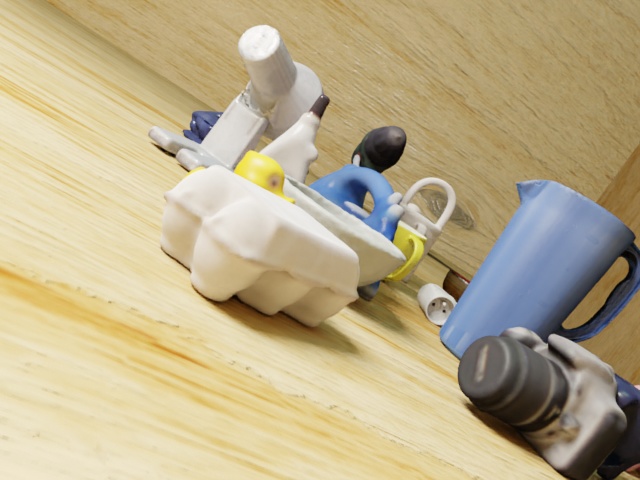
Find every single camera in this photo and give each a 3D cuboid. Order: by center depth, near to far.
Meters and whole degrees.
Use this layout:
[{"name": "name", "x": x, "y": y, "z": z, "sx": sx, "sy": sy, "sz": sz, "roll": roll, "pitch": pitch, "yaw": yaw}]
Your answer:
[{"name": "camera", "x": 0.193, "y": 0.126, "z": 0.533, "sx": 0.137, "sy": 0.101, "sz": 0.143, "roll": 31, "pitch": 8, "yaw": -23}]

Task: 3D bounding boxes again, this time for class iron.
[{"name": "iron", "x": 0.054, "y": -0.031, "z": 0.775, "sx": 0.119, "sy": 0.141, "sz": 0.257, "roll": 30, "pitch": 9, "yaw": -28}]

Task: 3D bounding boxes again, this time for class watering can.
[{"name": "watering can", "x": 0.173, "y": -0.030, "z": 1.070, "sx": 0.101, "sy": 0.194, "sz": 0.172, "roll": 30, "pitch": 8, "yaw": -28}]

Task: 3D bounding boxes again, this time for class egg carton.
[{"name": "egg carton", "x": -0.040, "y": 0.007, "z": 0.419, "sx": 0.107, "sy": 0.069, "sz": 0.151, "roll": 40, "pitch": 10, "yaw": 39}]

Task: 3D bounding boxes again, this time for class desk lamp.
[{"name": "desk lamp", "x": -0.098, "y": -0.183, "z": 0.812, "sx": 0.117, "sy": 0.213, "sz": 0.204, "roll": 36, "pitch": 8, "yaw": 19}]

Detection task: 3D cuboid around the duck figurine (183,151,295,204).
[{"name": "duck figurine", "x": -0.072, "y": -0.042, "z": 0.526, "sx": 0.104, "sy": 0.086, "sz": 0.077, "roll": 34, "pitch": 8, "yaw": 1}]

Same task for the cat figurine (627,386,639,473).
[{"name": "cat figurine", "x": 0.408, "y": 0.232, "z": 0.705, "sx": 0.128, "sy": 0.117, "sz": 0.067, "roll": 33, "pitch": 8, "yaw": -7}]

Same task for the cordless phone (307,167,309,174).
[{"name": "cordless phone", "x": -0.051, "y": -0.167, "z": 1.019, "sx": 0.094, "sy": 0.185, "sz": 0.147, "roll": 30, "pitch": 8, "yaw": -23}]

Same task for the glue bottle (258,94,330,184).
[{"name": "glue bottle", "x": -0.038, "y": -0.097, "z": 0.685, "sx": 0.078, "sy": 0.173, "sz": 0.037, "roll": 33, "pitch": 8, "yaw": -9}]

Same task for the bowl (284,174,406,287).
[{"name": "bowl", "x": 0.006, "y": 0.002, "z": 0.619, "sx": 0.167, "sy": 0.074, "sz": 0.167, "roll": 33, "pitch": 8, "yaw": -5}]

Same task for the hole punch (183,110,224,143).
[{"name": "hole punch", "x": -0.177, "y": -0.197, "z": 1.035, "sx": 0.101, "sy": 0.091, "sz": 0.108, "roll": 25, "pitch": 11, "yaw": -48}]

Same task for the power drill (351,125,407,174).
[{"name": "power drill", "x": 0.063, "y": -0.093, "z": 0.946, "sx": 0.076, "sy": 0.208, "sz": 0.229, "roll": 33, "pitch": 8, "yaw": -7}]

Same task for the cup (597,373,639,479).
[{"name": "cup", "x": 0.293, "y": 0.190, "z": 0.573, "sx": 0.118, "sy": 0.095, "sz": 0.091, "roll": 25, "pitch": 11, "yaw": -48}]
